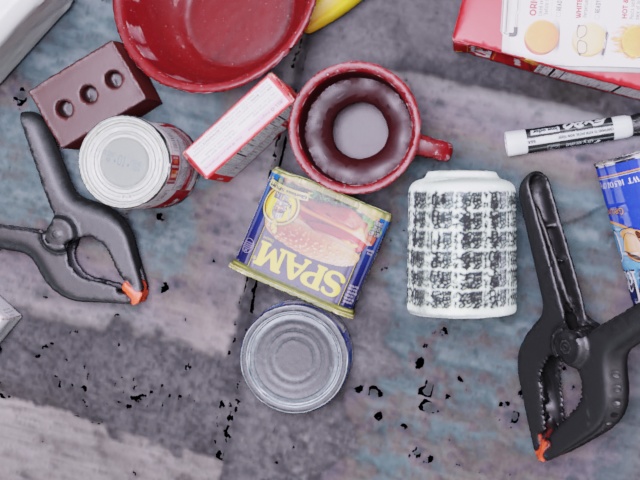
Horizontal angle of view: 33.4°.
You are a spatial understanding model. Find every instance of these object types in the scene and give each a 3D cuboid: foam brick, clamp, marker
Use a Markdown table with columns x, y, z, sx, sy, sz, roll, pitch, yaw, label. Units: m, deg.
| x | y | z | sx | sy | sz | roll | pitch | yaw | label |
| --- | --- | --- | --- | --- | --- | --- | --- | --- | --- |
| -0.170 | -0.110 | 0.819 | 0.078 | 0.051 | 0.053 | -30 | 89 | 6 | foam brick |
| -0.199 | -0.017 | 0.833 | 0.171 | 0.039 | 0.120 | 30 | 101 | 0 | clamp |
| 0.199 | -0.080 | 0.796 | 0.121 | 0.020 | 0.020 | -8 | 91 | 7 | marker |
| 0.182 | 0.063 | 0.766 | 0.165 | 0.036 | 0.210 | 44 | 133 | 41 | clamp |

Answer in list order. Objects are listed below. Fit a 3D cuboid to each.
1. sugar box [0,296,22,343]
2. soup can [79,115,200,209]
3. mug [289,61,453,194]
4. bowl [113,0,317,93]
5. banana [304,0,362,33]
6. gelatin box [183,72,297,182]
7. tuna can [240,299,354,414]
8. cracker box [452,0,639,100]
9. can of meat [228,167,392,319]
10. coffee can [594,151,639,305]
| x | y | z | sx | sy | sz | roll | pitch | yaw | label |
| --- | --- | --- | --- | --- | --- | --- | --- | --- | --- |
| -0.335 | 0.038 | 0.846 | 0.176 | 0.048 | 0.093 | 41 | 95 | 4 | sugar box |
| -0.132 | -0.057 | 0.791 | 0.068 | 0.102 | 0.068 | 0 | 93 | 5 | soup can |
| 0.040 | -0.077 | 0.782 | 0.117 | 0.081 | 0.093 | 11 | 94 | 6 | mug |
| -0.069 | -0.180 | 0.792 | 0.162 | 0.055 | 0.162 | -3 | 80 | 17 | bowl |
| 0.058 | -0.222 | 0.773 | 0.198 | 0.069 | 0.037 | -35 | 98 | 35 | banana |
| -0.054 | -0.083 | 0.796 | 0.089 | 0.073 | 0.030 | -42 | 87 | 6 | gelatin box |
| -0.018 | 0.089 | 0.819 | 0.086 | 0.033 | 0.086 | 0 | 92 | 6 | tuna can |
| 0.218 | -0.190 | 0.764 | 0.214 | 0.072 | 0.164 | 16 | 93 | 6 | cracker box |
| -0.005 | 0.001 | 0.804 | 0.102 | 0.057 | 0.084 | 23 | 92 | 4 | can of meat |
| 0.261 | 0.000 | 0.751 | 0.103 | 0.102 | 0.140 | -15 | 91 | 6 | coffee can |
